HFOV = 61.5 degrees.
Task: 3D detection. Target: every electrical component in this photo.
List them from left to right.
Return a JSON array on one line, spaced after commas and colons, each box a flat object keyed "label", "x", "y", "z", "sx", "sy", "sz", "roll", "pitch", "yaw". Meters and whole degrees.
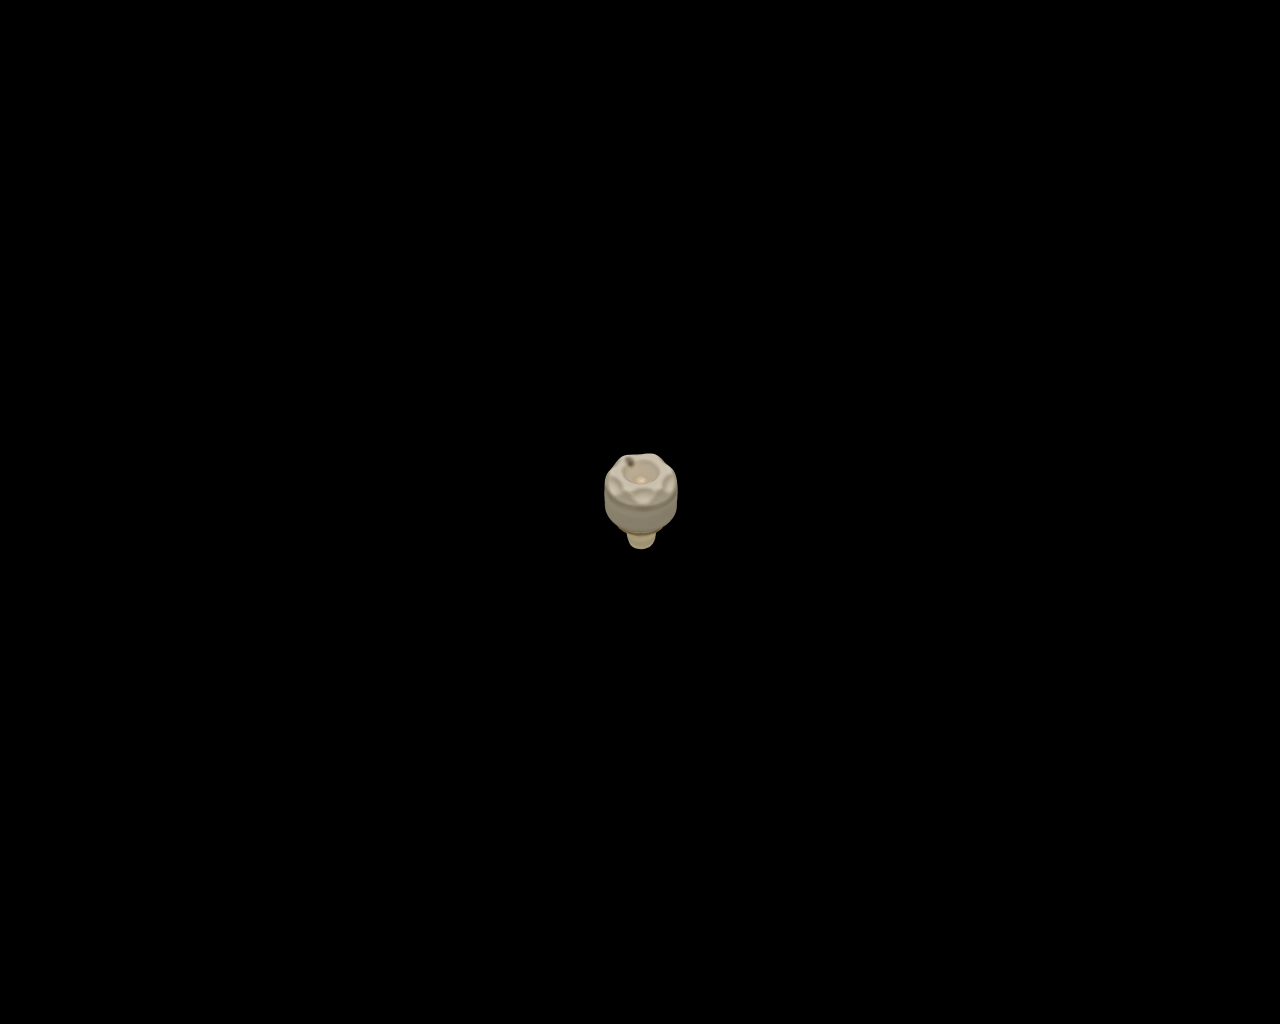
[{"label": "electrical component", "x": 0.001, "y": -0.003, "z": 0.650, "sx": 0.043, "sy": 0.062, "sz": 0.043, "roll": 0, "pitch": 43, "yaw": 0}]
